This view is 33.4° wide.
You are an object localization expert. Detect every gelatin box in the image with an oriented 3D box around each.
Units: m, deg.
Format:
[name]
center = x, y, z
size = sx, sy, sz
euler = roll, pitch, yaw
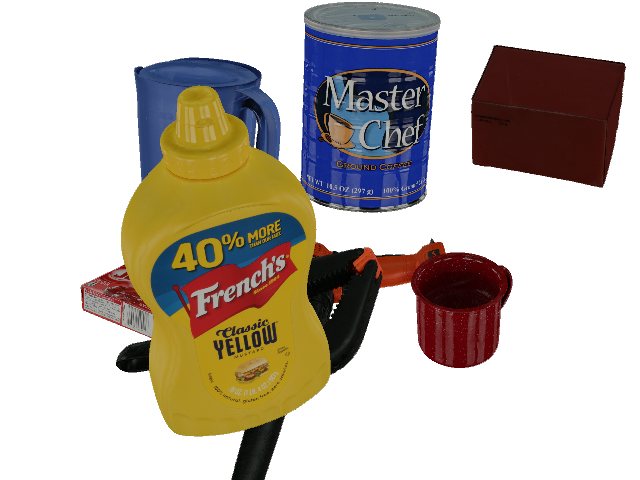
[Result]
[gelatin box]
center = -0.168, 0.053, 1.003
size = 0.089, 0.030, 0.073
euler = 18, 26, 26

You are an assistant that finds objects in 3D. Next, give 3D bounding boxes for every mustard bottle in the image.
[mustard bottle]
center = -0.048, 0.010, 0.534
size = 0.096, 0.192, 0.058
euler = -16, 38, -13

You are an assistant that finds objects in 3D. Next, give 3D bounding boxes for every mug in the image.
[mug]
center = 0.146, 0.066, 1.062
size = 0.117, 0.081, 0.093
euler = -29, 43, -29

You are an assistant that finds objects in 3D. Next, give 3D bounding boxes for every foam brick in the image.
[foam brick]
center = 0.130, -0.072, 0.610
size = 0.078, 0.051, 0.053
euler = 13, -38, 20

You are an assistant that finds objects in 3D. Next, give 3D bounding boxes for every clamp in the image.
[clamp]
center = -0.044, 0.076, 0.796
size = 0.165, 0.210, 0.036
euler = 38, -11, 29

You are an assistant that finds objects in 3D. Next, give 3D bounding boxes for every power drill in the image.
[power drill]
center = 0.057, 0.054, 1.239
size = 0.187, 0.057, 0.184
euler = -2, 28, 2

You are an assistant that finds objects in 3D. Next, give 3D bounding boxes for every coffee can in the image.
[coffee can]
center = 0.036, -0.105, 0.827
size = 0.103, 0.140, 0.103
euler = 2, 23, -1

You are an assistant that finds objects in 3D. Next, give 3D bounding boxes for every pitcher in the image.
[pitcher]
center = -0.125, -0.068, 1.150
size = 0.145, 0.243, 0.149
euler = -1, 22, -10
